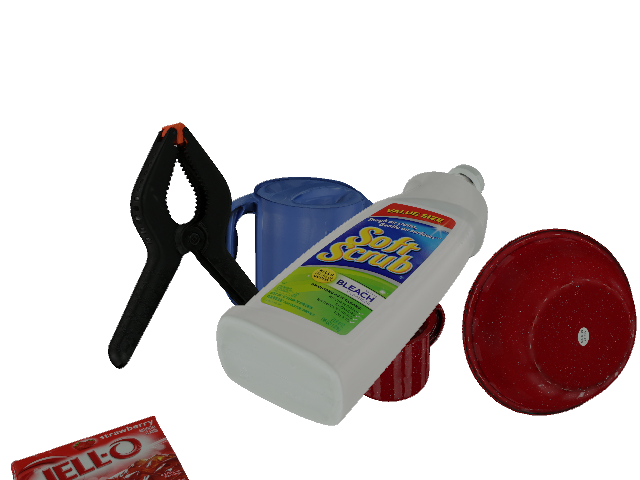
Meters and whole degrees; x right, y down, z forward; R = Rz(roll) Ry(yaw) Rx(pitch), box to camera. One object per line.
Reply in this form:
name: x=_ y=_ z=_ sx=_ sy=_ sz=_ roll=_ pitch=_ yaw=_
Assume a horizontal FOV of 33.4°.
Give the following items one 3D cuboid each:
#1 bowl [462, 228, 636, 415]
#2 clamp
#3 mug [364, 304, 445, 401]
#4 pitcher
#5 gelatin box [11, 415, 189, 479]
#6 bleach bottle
bowl: x=0.201 y=0.073 z=0.879 sx=0.162 sy=0.162 sz=0.055 roll=0 pitch=7 yaw=-16
clamp: x=-0.109 y=0.003 z=0.942 sx=0.164 sy=0.210 sz=0.036 roll=0 pitch=0 yaw=-33
mug: x=0.078 y=0.101 z=1.072 sx=0.117 sy=0.081 sz=0.093 roll=-27 pitch=42 yaw=-28
pitcher: x=-0.030 y=0.050 z=1.298 sx=0.149 sy=0.243 sz=0.144 roll=13 pitch=20 yaw=25
gelatin box: x=-0.124 y=0.141 z=0.604 sx=0.089 sy=0.030 sz=0.073 roll=-15 pitch=28 yaw=-20
bleach bottle: x=0.040 y=0.018 z=0.755 sx=0.103 sy=0.068 sz=0.250 roll=23 pitch=45 yaw=24
